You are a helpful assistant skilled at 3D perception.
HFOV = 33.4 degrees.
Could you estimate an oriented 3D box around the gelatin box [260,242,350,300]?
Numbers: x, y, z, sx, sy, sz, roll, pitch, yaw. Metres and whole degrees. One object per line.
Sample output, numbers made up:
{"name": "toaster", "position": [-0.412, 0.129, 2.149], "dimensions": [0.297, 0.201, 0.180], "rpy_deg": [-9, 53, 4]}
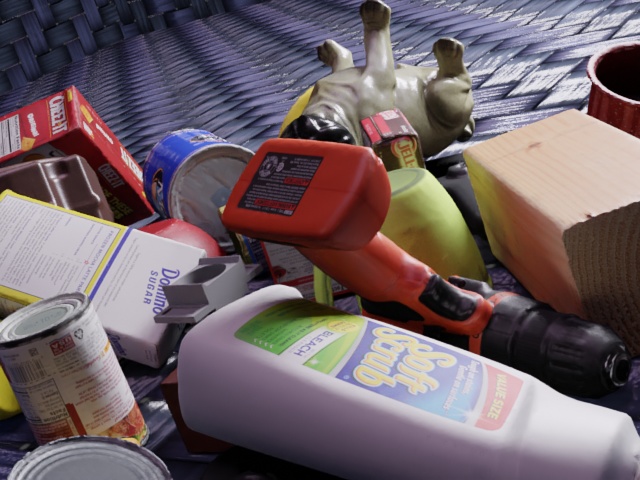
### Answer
{"name": "gelatin box", "position": [-0.005, 0.001, 0.809], "dimensions": [0.073, 0.089, 0.030], "rpy_deg": [-15, 16, 11]}

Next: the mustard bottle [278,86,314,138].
{"name": "mustard bottle", "position": [-0.005, -0.096, 1.077], "dimensions": [0.096, 0.058, 0.191], "rpy_deg": [-57, -3, -7]}

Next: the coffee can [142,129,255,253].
{"name": "coffee can", "position": [-0.111, -0.051, 1.044], "dimensions": [0.102, 0.103, 0.140], "rpy_deg": [-24, 19, -14]}

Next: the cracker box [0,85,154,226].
{"name": "cracker box", "position": [-0.307, -0.052, 1.114], "dimensions": [0.214, 0.164, 0.072], "rpy_deg": [-23, 54, 7]}

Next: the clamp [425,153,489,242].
{"name": "clamp", "position": [0.123, -0.043, 0.891], "dimensions": [0.210, 0.036, 0.164], "rpy_deg": [1, 26, 46]}

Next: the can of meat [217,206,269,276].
{"name": "can of meat", "position": [-0.038, -0.014, 0.942], "dimensions": [0.084, 0.057, 0.102], "rpy_deg": [-25, 18, -7]}

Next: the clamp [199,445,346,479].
{"name": "clamp", "position": [-0.023, 0.137, 0.520], "dimensions": [0.120, 0.039, 0.171], "rpy_deg": [4, 24, 23]}

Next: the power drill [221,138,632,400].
{"name": "power drill", "position": [0.052, 0.021, 0.567], "dimensions": [0.185, 0.187, 0.057], "rpy_deg": [8, 65, 50]}

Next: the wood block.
{"name": "wood block", "position": [0.168, -0.011, 0.672], "dimensions": [0.091, 0.090, 0.206], "rpy_deg": [-20, 18, -1]}

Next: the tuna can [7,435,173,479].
{"name": "tuna can", "position": [-0.120, 0.141, 0.555], "dimensions": [0.086, 0.034, 0.086], "rpy_deg": [8, 26, -4]}

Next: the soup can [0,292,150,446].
{"name": "soup can", "position": [-0.159, 0.093, 0.678], "dimensions": [0.068, 0.102, 0.068], "rpy_deg": [-18, 18, 6]}

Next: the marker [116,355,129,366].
{"name": "marker", "position": [-0.154, 0.086, 0.825], "dimensions": [0.020, 0.020, 0.120], "rpy_deg": [-3, 24, 41]}

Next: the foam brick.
{"name": "foam brick", "position": [-0.052, 0.089, 0.662], "dimensions": [0.053, 0.051, 0.078], "rpy_deg": [-9, 21, 30]}

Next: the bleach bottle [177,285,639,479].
{"name": "bleach bottle", "position": [0.054, 0.084, 0.513], "dimensions": [0.251, 0.068, 0.102], "rpy_deg": [11, 21, 34]}

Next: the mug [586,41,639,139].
{"name": "mug", "position": [0.250, -0.086, 0.795], "dimensions": [0.093, 0.081, 0.117], "rpy_deg": [-30, 48, -29]}

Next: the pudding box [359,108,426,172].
{"name": "pudding box", "position": [0.063, -0.035, 0.807], "dimensions": [0.039, 0.113, 0.090], "rpy_deg": [-13, 19, 1]}

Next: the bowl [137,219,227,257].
{"name": "bowl", "position": [-0.153, 0.024, 0.912], "dimensions": [0.162, 0.055, 0.162], "rpy_deg": [-21, 10, 4]}

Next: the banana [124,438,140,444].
{"name": "banana", "position": [-0.156, 0.167, 0.577], "dimensions": [0.069, 0.037, 0.197], "rpy_deg": [12, 26, 4]}

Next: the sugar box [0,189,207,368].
{"name": "sugar box", "position": [-0.184, 0.029, 0.819], "dimensions": [0.176, 0.048, 0.093], "rpy_deg": [19, 57, 9]}
